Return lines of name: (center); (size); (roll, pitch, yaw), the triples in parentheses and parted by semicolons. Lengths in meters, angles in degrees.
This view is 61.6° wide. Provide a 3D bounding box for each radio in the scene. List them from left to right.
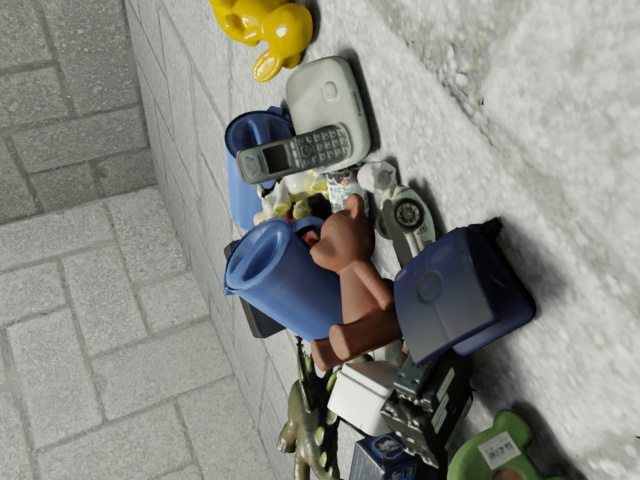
radio: (-0.123, 0.100, 1.239); (0.229, 0.131, 0.073); (71, 160, 1)

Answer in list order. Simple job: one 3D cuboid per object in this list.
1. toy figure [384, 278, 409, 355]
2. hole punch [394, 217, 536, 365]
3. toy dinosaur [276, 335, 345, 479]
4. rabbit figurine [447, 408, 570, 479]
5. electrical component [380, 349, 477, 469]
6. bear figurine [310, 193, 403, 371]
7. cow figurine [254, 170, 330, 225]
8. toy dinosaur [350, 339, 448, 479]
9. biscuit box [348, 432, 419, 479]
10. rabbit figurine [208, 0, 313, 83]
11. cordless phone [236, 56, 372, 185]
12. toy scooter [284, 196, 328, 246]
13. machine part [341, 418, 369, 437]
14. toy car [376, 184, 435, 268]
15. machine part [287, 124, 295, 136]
toy figure: (0.121, 0.118, 0.733); (0.155, 0.058, 0.064); (52, 178, 38)
hole punch: (0.132, 0.056, 0.541); (0.142, 0.092, 0.116); (-45, 64, 38)
toy dinosaur: (-0.012, 0.297, 0.965); (0.472, 0.105, 0.198); (-143, 60, -74)
rabbit figurine: (0.190, 0.294, 0.604); (0.121, 0.159, 0.170); (49, 166, 28)
electrical component: (0.127, 0.178, 0.616); (0.058, 0.115, 0.134); (14, 144, 36)
bear figurine: (0.032, 0.050, 0.692); (0.196, 0.132, 0.120); (67, 154, 12)
cow figurine: (-0.048, -0.085, 0.875); (0.167, 0.068, 0.098); (-29, 59, 27)
toy dinosaur: (0.130, 0.265, 0.762); (0.192, 0.131, 0.404); (-5, 98, 57)
biscuit box: (0.074, 0.352, 0.714); (0.063, 0.059, 0.202); (36, 126, 49)
rabbit figurine: (-0.080, -0.320, 0.808); (0.173, 0.122, 0.162); (33, 143, 32)
cordless phone: (-0.033, -0.153, 0.715); (0.089, 0.184, 0.146); (-176, 69, -73)
toy scooter: (-0.002, -0.003, 0.922); (0.184, 0.075, 0.135); (68, 158, 3)
machine part: (0.075, 0.309, 0.982); (0.243, 0.079, 0.079); (-8, 100, 69)
toy car: (0.122, 0.028, 0.654); (0.073, 0.056, 0.201); (139, 112, -76)
machine part: (-0.010, -0.182, 0.843); (0.084, 0.039, 0.139); (65, 159, -3)
